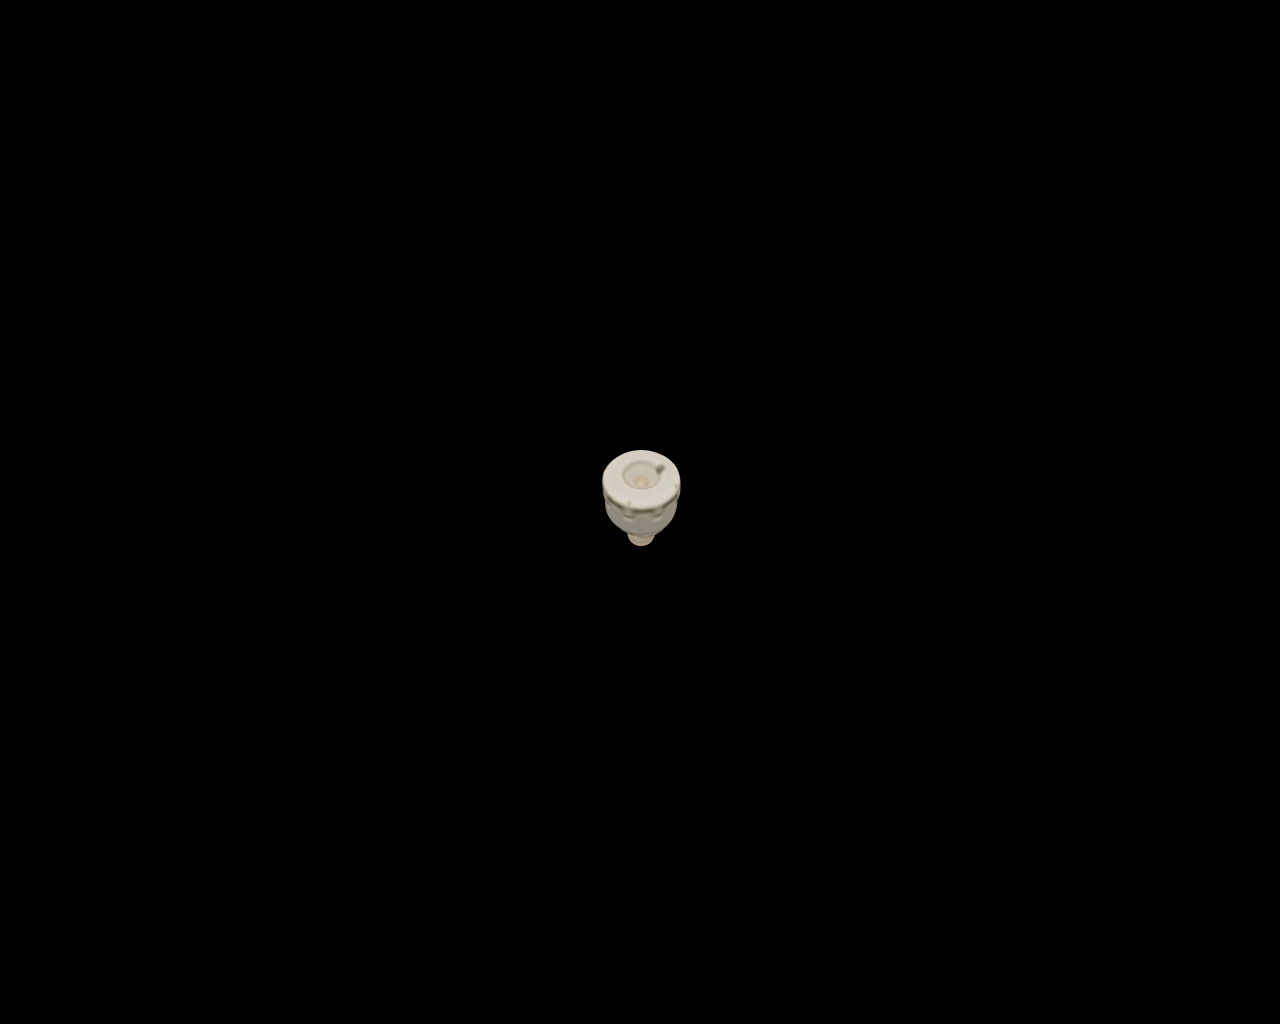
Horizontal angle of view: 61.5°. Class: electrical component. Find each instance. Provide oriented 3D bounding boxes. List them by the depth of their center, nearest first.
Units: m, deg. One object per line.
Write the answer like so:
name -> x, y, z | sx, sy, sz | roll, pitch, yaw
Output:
electrical component -> 0.001, -0.003, 0.650 | 0.048, 0.048, 0.062 | 0, -40, 0
